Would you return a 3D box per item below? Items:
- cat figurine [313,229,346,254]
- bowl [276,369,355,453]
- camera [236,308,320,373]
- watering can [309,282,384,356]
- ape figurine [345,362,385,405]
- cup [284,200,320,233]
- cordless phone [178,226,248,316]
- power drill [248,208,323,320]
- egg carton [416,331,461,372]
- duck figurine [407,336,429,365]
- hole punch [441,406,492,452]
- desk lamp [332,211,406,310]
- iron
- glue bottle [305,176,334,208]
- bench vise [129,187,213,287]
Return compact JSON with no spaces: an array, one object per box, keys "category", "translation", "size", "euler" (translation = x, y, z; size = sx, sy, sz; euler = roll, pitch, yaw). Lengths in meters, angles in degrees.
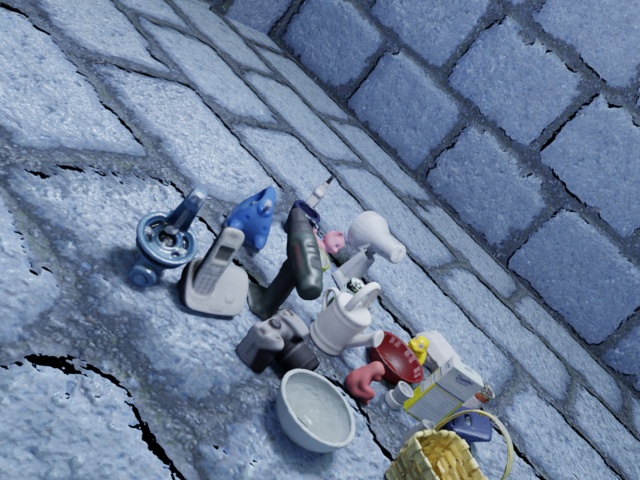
[{"category":"cat figurine","translation":[0.015,0.006,1.632],"size":[0.128,0.117,0.067],"euler":[24,27,-34]},{"category":"bowl","translation":[-0.020,0.324,1.046],"size":[0.168,0.074,0.167],"euler":[34,23,-16]},{"category":"camera","translation":[-0.067,0.214,1.140],"size":[0.136,0.100,0.143],"euler":[46,23,14]},{"category":"watering can","translation":[0.076,0.175,1.317],"size":[0.173,0.194,0.101],"euler":[42,22,4]},{"category":"ape figurine","translation":[0.106,0.305,1.259],"size":[0.076,0.092,0.078],"euler":[40,22,-2]},{"category":"cup","translation":[-0.053,-0.045,1.647],"size":[0.092,0.095,0.117],"euler":[10,37,-51]},{"category":"cordless phone","translation":[-0.182,0.060,1.130],"size":[0.148,0.185,0.094],"euler":[16,32,-45]},{"category":"power drill","translation":[-0.076,0.066,1.257],"size":[0.076,0.208,0.229],"euler":[22,29,-38]},{"category":"egg carton","translation":[0.329,0.323,1.608],"size":[0.108,0.069,0.150],"euler":[5,41,-55]},{"category":"duck figurine","translation":[0.257,0.293,1.528],"size":[0.105,0.086,0.077],"euler":[18,31,-43]},{"category":"hole punch","translation":[0.349,0.450,1.379],"size":[0.101,0.091,0.108],"euler":[37,23,-8]},{"category":"desk lamp","translation":[0.138,0.051,1.617],"size":[0.118,0.213,0.202],"euler":[19,31,-42]},{"category":"iron","translation":[-0.157,-0.085,1.495],"size":[0.119,0.141,0.258],"euler":[34,23,-15]},{"category":"glue bottle","translation":[-0.013,-0.133,1.771],"size":[0.037,0.173,0.078],"euler":[39,22,-3]},{"category":"bench vise","translation":[-0.284,-0.037,1.103],"size":[0.122,0.219,0.207],"euler":[27,26,-31]}]
